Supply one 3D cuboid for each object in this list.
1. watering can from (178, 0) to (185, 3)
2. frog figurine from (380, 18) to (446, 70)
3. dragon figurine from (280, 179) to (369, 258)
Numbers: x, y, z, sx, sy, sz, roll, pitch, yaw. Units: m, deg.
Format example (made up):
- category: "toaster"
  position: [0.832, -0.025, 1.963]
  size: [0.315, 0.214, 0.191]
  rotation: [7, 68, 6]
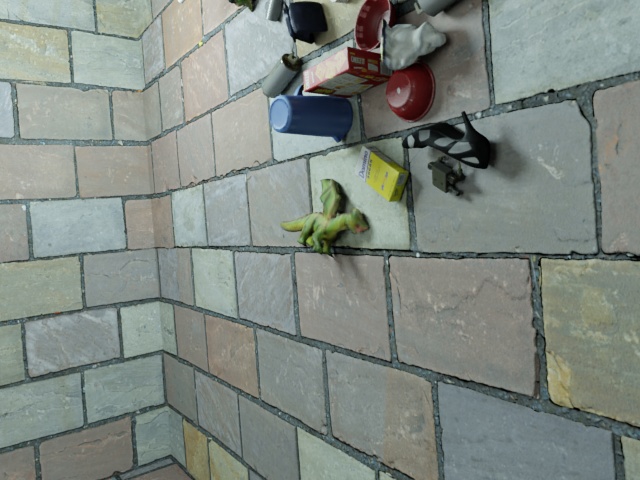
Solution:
- category: "watering can"
  position: [-0.434, -1.057, 2.075]
  size: [0.346, 0.227, 0.103]
  rotation: [-7, 107, 55]
- category: "frog figurine"
  position: [0.234, -0.491, 1.295]
  size: [0.141, 0.159, 0.120]
  rotation: [-77, -13, -46]
- category: "dragon figurine"
  position: [0.005, -0.085, 1.691]
  size: [0.415, 0.121, 0.241]
  rotation: [30, 101, 47]
